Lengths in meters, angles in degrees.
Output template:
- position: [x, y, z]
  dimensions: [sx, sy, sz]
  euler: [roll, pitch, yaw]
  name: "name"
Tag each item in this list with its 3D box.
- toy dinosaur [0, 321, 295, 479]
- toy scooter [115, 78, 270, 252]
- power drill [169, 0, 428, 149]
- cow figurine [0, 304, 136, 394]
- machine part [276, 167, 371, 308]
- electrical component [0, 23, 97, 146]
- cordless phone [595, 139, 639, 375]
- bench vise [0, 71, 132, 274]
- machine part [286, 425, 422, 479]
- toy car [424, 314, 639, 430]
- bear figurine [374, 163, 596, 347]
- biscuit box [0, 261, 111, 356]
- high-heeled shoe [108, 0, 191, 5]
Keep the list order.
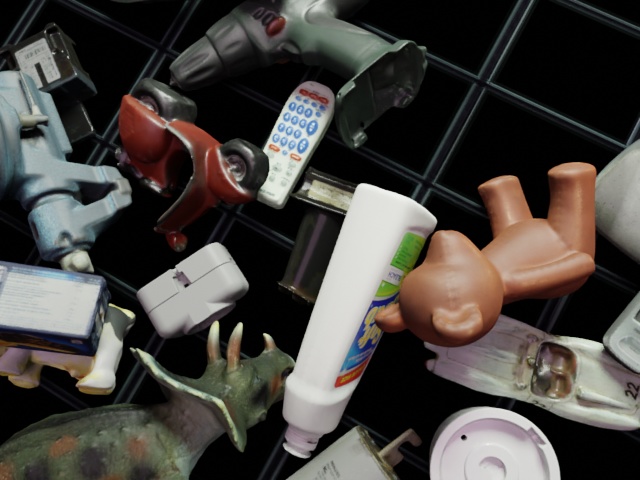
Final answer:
- position: [-0.203, 0.205, 0.459]
  dimensions: [0.405, 0.131, 0.192]
  euler: [-20, 96, -5]
  name: "toy dinosaur"
- position: [-0.147, -0.069, 0.546]
  dimensions: [0.184, 0.075, 0.135]
  euler: [37, 107, 17]
  name: "toy scooter"
- position: [-0.015, -0.178, 0.534]
  dimensions: [0.232, 0.085, 0.207]
  euler: [-39, 54, -9]
  name: "power drill"
- position: [-0.272, 0.091, 0.520]
  dimensions: [0.167, 0.068, 0.098]
  euler: [13, 64, -10]
  name: "cow figurine"
- position: [-0.001, -0.002, 0.543]
  dimensions: [0.084, 0.039, 0.139]
  euler: [17, 81, -1]
  name: "machine part"
- position: [-0.290, -0.165, 0.587]
  dimensions: [0.075, 0.047, 0.119]
  euler: [-23, 78, 2]
  name: "electrical component"
- position: [0.288, 0.014, 0.483]
  dimensions: [0.147, 0.088, 0.184]
  euler: [40, 82, 9]
  name: "cordless phone"
- position: [-0.305, -0.050, 0.479]
  dimensions: [0.129, 0.240, 0.223]
  euler: [-18, 88, 41]
  name: "bench vise"
- position: [-0.010, 0.248, 0.483]
  dimensions: [0.243, 0.079, 0.079]
  euler: [-37, 80, -1]
  name: "machine part"
- position: [0.197, 0.116, 0.497]
  dimensions: [0.202, 0.056, 0.073]
  euler: [16, 83, 7]
  name: "toy car"
- position: [0.141, 0.012, 0.463]
  dimensions: [0.196, 0.120, 0.131]
  euler: [-10, 92, -28]
  name: "bear figurine"
- position: [-0.293, 0.053, 0.461]
  dimensions: [0.203, 0.062, 0.059]
  euler: [10, 62, -10]
  name: "biscuit box"
- position: [-0.126, -0.272, 0.525]
  dimensions: [0.145, 0.249, 0.086]
  euler: [-31, 122, -21]
  name: "high-heeled shoe"
